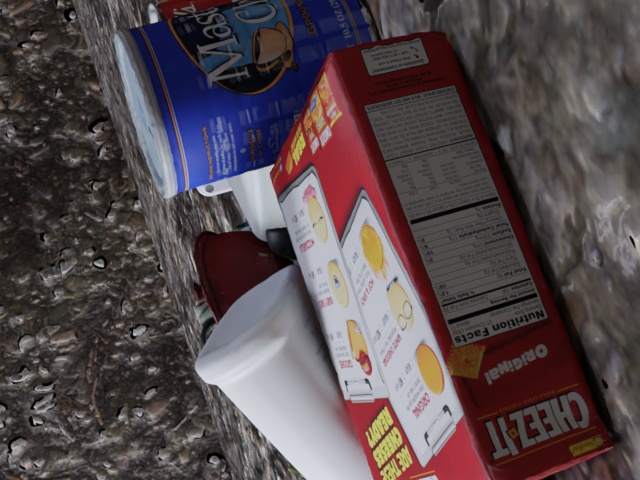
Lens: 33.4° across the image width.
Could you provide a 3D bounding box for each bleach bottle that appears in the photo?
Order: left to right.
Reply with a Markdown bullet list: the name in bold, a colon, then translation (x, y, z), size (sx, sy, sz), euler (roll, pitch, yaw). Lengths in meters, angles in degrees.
- **bleach bottle**: translation (0.032, 0.138, 0.660), size (0.251, 0.068, 0.102), euler (52, -157, -11)

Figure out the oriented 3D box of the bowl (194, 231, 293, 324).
- **bowl**: translation (-0.039, 0.051, 0.895), size (0.162, 0.055, 0.162), euler (55, -166, -21)

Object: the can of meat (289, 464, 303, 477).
- **can of meat**: translation (-0.010, 0.191, 1.092), size (0.102, 0.057, 0.084), euler (149, 106, -78)

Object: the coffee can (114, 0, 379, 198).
- **coffee can**: translation (-0.042, -0.094, 0.646), size (0.103, 0.140, 0.103), euler (163, 90, -78)

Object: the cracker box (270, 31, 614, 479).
- **cracker box**: translation (0.050, 0.025, 0.551), size (0.164, 0.072, 0.214), euler (127, 125, -68)

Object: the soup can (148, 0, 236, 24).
- **soup can**: translation (-0.062, -0.145, 0.751), size (0.068, 0.102, 0.068), euler (163, 90, -78)

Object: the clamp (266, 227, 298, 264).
- **clamp**: translation (-0.005, 0.001, 0.760), size (0.164, 0.036, 0.210), euler (-81, -14, -45)

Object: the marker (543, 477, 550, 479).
- **marker**: translation (0.131, 0.168, 0.532), size (0.020, 0.020, 0.121), euler (91, 158, -55)

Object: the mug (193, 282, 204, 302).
- **mug**: translation (-0.073, 0.069, 1.115), size (0.093, 0.081, 0.117), euler (61, 179, 16)
